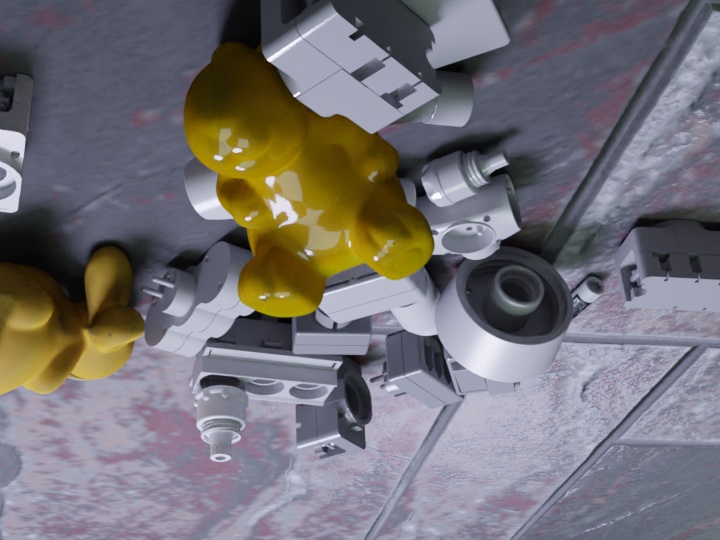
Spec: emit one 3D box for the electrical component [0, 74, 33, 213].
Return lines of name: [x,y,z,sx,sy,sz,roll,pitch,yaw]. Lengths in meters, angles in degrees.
electrical component: [-0.244,-0.080,0.699,0.050,0.055,0.089,7,147,-17]

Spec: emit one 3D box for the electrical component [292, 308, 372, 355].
electrical component: [-0.023,0.035,0.918,0.066,0.047,0.076,1,148,-8]

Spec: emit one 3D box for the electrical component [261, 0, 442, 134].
electrical component: [-0.007,-0.118,0.569,0.056,0.050,0.089,-27,142,32]

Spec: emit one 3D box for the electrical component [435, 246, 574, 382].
electrical component: [0.120,0.030,0.872,0.108,0.108,0.060,4,142,-12]

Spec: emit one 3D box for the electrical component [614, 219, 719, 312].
electrical component: [0.259,-0.004,0.875,0.089,0.055,0.050,3,148,-10]

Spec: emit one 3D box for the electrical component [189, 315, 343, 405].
electrical component: [-0.086,0.080,0.970,0.121,0.063,0.078,8,147,-17]

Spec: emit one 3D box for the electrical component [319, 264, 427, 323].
electrical component: [0.000,0.000,0.849,0.096,0.061,0.061,-17,146,20]

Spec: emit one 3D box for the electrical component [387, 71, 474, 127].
electrical component: [0.040,-0.112,0.691,0.065,0.044,0.044,2,149,-18]

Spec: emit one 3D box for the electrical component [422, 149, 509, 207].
electrical component: [0.077,-0.070,0.769,0.061,0.035,0.035,-21,145,23]

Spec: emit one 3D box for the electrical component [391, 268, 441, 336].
electrical component: [0.050,0.031,0.923,0.043,0.043,0.081,-13,148,15]

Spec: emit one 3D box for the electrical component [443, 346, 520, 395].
electrical component: [0.113,0.079,0.991,0.062,0.061,0.096,-9,148,9]

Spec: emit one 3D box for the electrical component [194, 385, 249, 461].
electrical component: [-0.121,0.134,0.933,0.048,0.062,0.048,-3,149,-2]

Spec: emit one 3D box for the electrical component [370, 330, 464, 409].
electrical component: [0.046,0.100,1.033,0.076,0.047,0.083,-20,145,27]

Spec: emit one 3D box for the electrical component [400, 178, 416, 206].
electrical component: [0.007,-0.050,0.784,0.055,0.045,0.045,10,146,-20]

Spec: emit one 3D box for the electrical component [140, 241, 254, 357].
electrical component: [-0.142,0.021,0.879,0.074,0.052,0.138,20,142,-33]

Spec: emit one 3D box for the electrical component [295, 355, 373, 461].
electrical component: [-0.025,0.129,1.033,0.056,0.089,0.050,-20,145,25]

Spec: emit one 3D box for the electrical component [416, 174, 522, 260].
electrical component: [0.085,-0.033,0.821,0.077,0.044,0.079,-14,147,17]

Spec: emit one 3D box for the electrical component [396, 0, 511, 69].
electrical component: [0.028,-0.158,0.605,0.100,0.048,0.099,-15,147,19]

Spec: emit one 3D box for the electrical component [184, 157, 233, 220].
electrical component: [-0.071,-0.058,0.764,0.077,0.043,0.079,-16,147,20]
